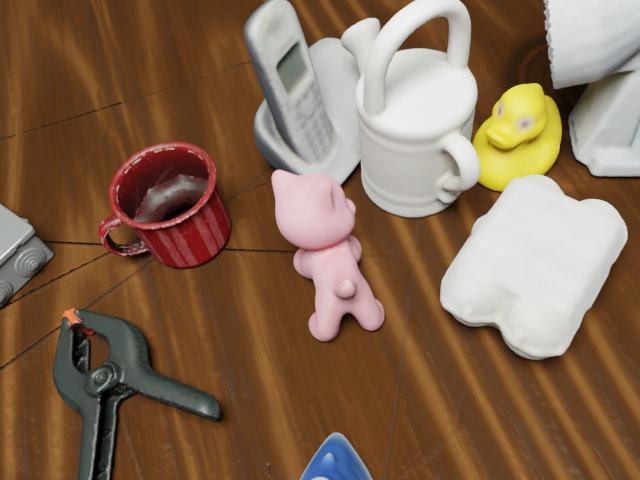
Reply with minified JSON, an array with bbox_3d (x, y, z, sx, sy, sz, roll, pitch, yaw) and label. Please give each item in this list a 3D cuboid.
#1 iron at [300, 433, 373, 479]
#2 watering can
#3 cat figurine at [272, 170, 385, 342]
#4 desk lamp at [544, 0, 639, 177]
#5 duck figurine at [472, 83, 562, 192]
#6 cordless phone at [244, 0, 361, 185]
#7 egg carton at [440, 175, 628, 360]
[{"bbox_3d":[0.002,0.220,0.307,0.118,0.142,0.258,-3,57,6],"label":"iron"},{"bbox_3d":[0.074,-0.117,0.479,0.172,0.194,0.101,33,67,25],"label":"watering can"},{"bbox_3d":[0.004,0.002,0.459,0.067,0.118,0.127,-18,57,-4],"label":"cat figurine"},{"bbox_3d":[0.265,-0.157,0.468,0.203,0.214,0.118,2,58,9],"label":"desk lamp"},{"bbox_3d":[0.183,-0.105,0.522,0.077,0.086,0.105,38,69,26],"label":"duck figurine"},{"bbox_3d":[-0.003,-0.147,0.514,0.094,0.185,0.148,21,63,20],"label":"cordless phone"},{"bbox_3d":[0.169,0.017,0.456,0.107,0.069,0.150,29,66,23],"label":"egg carton"}]
